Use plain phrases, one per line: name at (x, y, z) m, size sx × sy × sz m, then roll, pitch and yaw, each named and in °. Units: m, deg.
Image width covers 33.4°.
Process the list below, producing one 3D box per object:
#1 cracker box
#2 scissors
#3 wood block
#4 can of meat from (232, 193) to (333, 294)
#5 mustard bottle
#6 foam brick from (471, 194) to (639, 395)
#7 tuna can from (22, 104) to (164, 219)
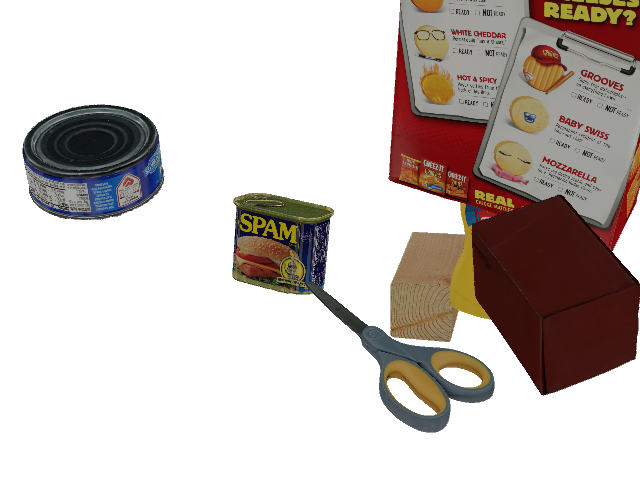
cracker box at (0.135, -0.114, 0.675) m, size 0.164 × 0.214 × 0.072 m, roll 20°, pitch 44°, yaw 20°
scissors at (0.063, 0.079, 0.835) m, size 0.096 × 0.016 × 0.202 m, roll -8°, pitch 32°, yaw -17°
wood block at (0.167, 0.066, 1.620) m, size 0.091 × 0.090 × 0.206 m, roll 4°, pitch 22°, yaw 12°
can of meat at (-0.041, 0.004, 1.088) m, size 0.102 × 0.084 × 0.057 m, roll 13°, pitch 18°, yaw 27°
mustard bottle at (0.180, -0.020, 1.012) m, size 0.096 × 0.192 × 0.058 m, roll 11°, pitch 20°, yaw 20°
foam brick at (0.112, 0.024, 0.518) m, size 0.051 × 0.053 × 0.078 m, roll -17°, pitch 40°, yaw -9°
tuna can at (-0.143, -0.051, 0.672) m, size 0.086 × 0.034 × 0.086 m, roll 0°, pitch 37°, yaw 0°
